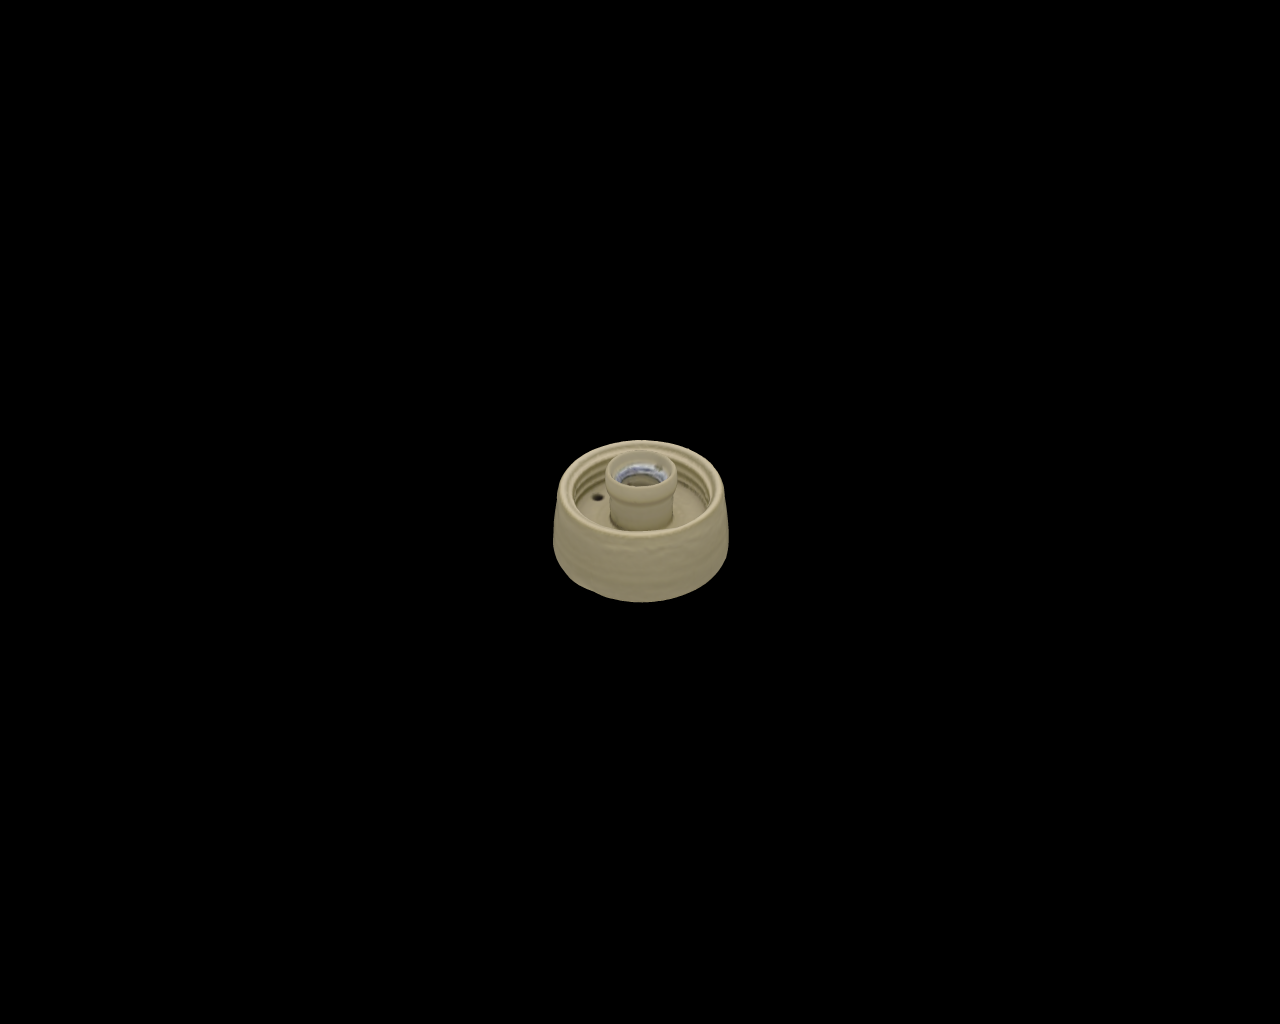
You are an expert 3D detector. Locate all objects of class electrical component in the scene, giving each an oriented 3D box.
[{"bbox_3d":[0.001,-0.003,0.650,0.108,0.060,0.108,0,38,0],"label":"electrical component"}]
